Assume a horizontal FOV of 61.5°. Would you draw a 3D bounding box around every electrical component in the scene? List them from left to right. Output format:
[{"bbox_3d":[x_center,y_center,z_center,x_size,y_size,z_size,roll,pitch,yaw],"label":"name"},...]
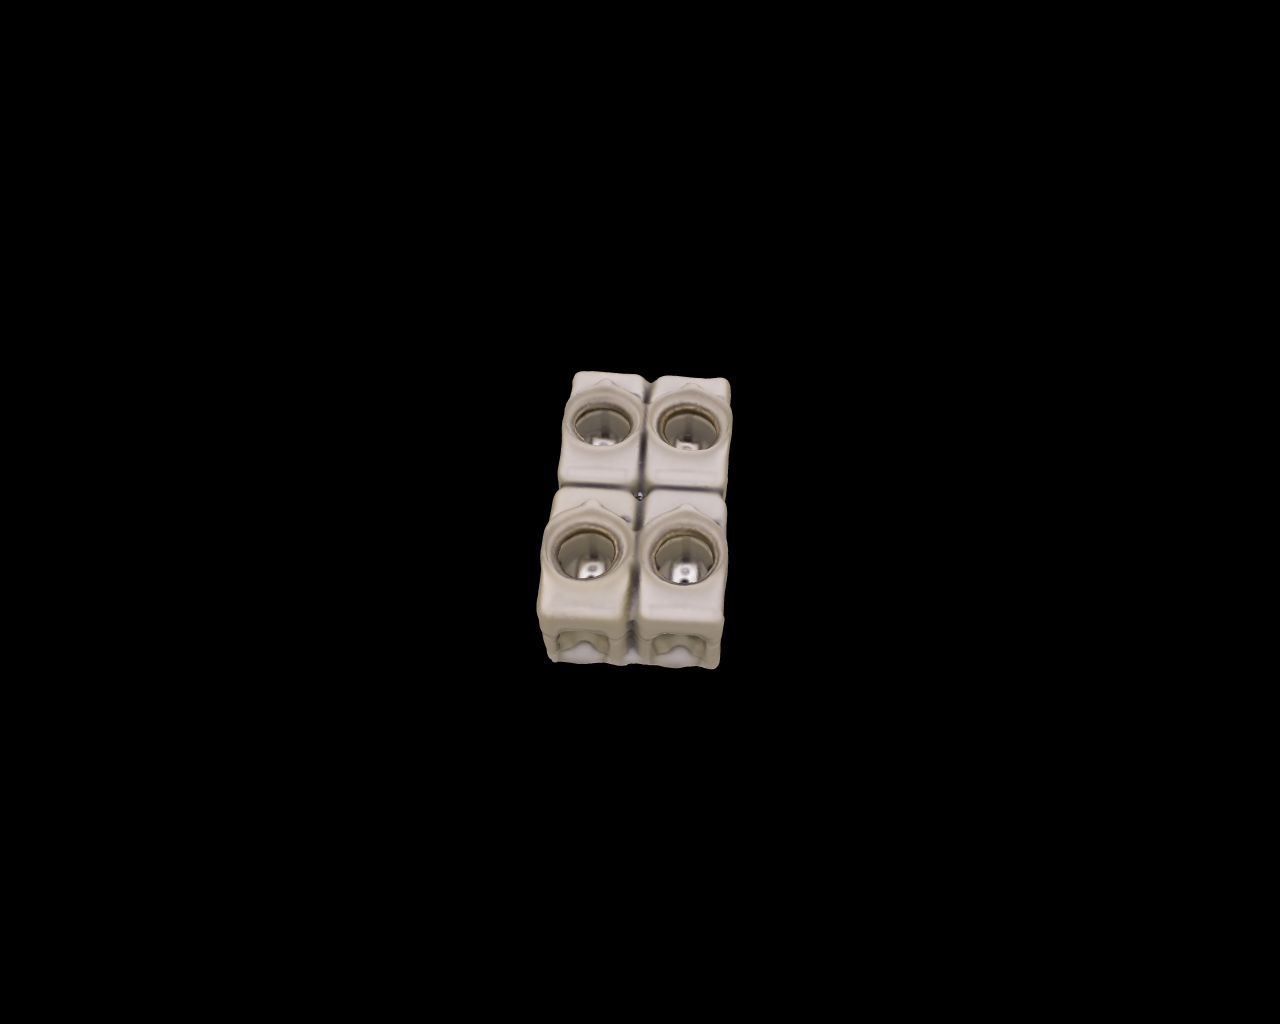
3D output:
[{"bbox_3d":[0.001,-0.003,0.650,0.105,0.186,0.060,3,-36,2],"label":"electrical component"}]
